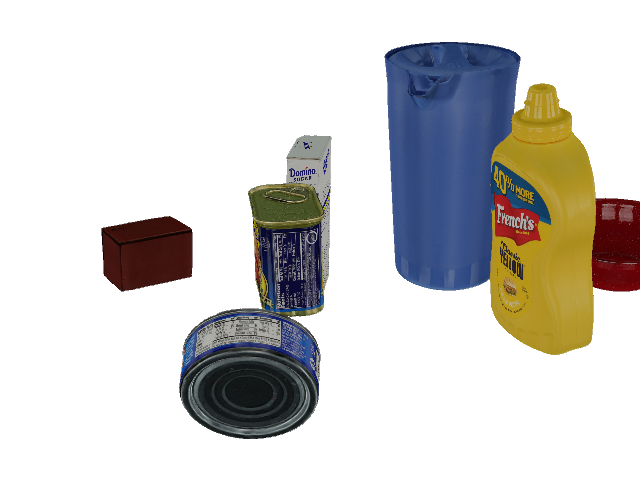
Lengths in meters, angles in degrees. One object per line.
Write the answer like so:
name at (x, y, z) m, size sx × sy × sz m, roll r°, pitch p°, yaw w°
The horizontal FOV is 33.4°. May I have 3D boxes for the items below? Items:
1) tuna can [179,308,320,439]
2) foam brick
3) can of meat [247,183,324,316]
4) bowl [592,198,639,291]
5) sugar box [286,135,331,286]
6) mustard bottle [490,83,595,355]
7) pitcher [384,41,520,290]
tuna can at (-0.043, 0.083, 0.650) m, size 0.086 × 0.086 × 0.033 m, roll 0°, pitch 42°, yaw 0°
foam brick at (-0.172, 0.012, 1.062) m, size 0.078 × 0.051 × 0.053 m, roll -12°, pitch 23°, yaw -29°
can of meat at (-0.028, 0.007, 0.888) m, size 0.057 × 0.084 × 0.102 m, roll -4°, pitch 20°, yaw -6°
bowl at (0.321, 0.010, 1.159) m, size 0.162 × 0.055 × 0.162 m, roll -2°, pitch 27°, yaw 1°
sugar box at (-0.014, -0.026, 1.239) m, size 0.048 × 0.176 × 0.093 m, roll 2°, pitch 21°, yaw 8°
mustard bottle at (0.159, -0.019, 0.768) m, size 0.058 × 0.192 × 0.096 m, roll -14°, pitch 29°, yaw -16°
pitcher at (0.137, -0.081, 1.104) m, size 0.149 × 0.243 × 0.145 m, roll -8°, pitch 24°, yaw -15°
